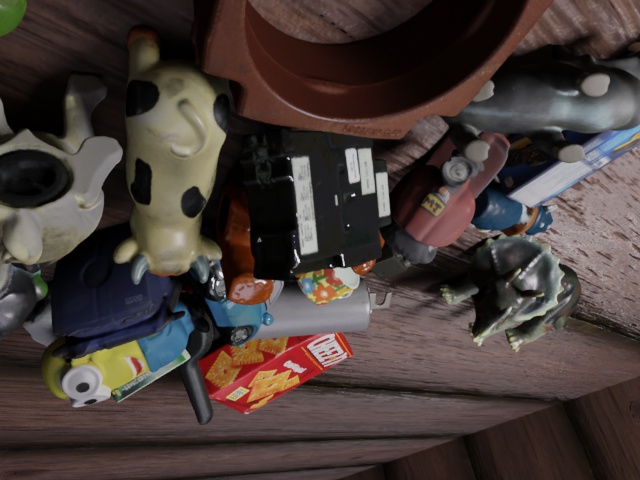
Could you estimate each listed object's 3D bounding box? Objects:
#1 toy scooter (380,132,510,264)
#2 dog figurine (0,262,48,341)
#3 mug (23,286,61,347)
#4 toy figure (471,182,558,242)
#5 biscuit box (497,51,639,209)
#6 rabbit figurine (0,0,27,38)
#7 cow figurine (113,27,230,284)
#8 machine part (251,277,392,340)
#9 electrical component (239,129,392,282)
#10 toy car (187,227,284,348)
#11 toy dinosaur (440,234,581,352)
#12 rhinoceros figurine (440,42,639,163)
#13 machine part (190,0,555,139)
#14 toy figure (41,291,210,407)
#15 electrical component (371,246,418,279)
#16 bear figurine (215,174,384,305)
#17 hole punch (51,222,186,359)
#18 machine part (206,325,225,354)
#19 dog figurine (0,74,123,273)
[{"bbox_3d":[0.129,-0.058,0.520,0.135,0.075,0.184,-54,172,28],"label":"toy scooter"},{"bbox_3d":[-0.374,0.085,0.574,0.192,0.108,0.219,-9,154,-13],"label":"dog figurine"},{"bbox_3d":[-0.311,0.102,0.661,0.110,0.081,0.107,-15,141,24],"label":"mug"},{"bbox_3d":[0.230,-0.037,0.652,0.154,0.058,0.064,8,150,-40],"label":"toy figure"},{"bbox_3d":[0.271,-0.113,0.531,0.059,0.063,0.202,16,139,-39],"label":"biscuit box"},{"bbox_3d":[-0.245,-0.132,0.277,0.170,0.121,0.159,-10,162,32],"label":"rabbit figurine"},{"bbox_3d":[-0.115,-0.049,0.423,0.085,0.127,0.194,2,144,-20],"label":"cow figurine"},{"bbox_3d":[-0.020,0.094,0.742,0.243,0.079,0.079,-3,149,-11],"label":"machine part"},{"bbox_3d":[0.003,-0.033,0.440,0.058,0.114,0.134,3,-171,42],"label":"electrical component"},{"bbox_3d":[-0.097,0.042,0.626,0.103,0.109,0.161,-30,143,-19],"label":"toy car"},{"bbox_3d":[0.342,0.086,0.856,0.404,0.131,0.192,6,146,-40],"label":"toy dinosaur"},{"bbox_3d":[0.196,-0.118,0.452,0.190,0.112,0.073,-3,120,8],"label":"rhinoceros figurine"},{"bbox_3d":[0.033,-0.163,0.330,0.201,0.087,0.201,1,148,-26],"label":"machine part"},{"bbox_3d":[-0.221,0.120,0.616,0.180,0.089,0.082,-30,116,-28],"label":"toy figure"},{"bbox_3d":[0.093,0.032,0.748,0.094,0.021,0.063,-23,149,16],"label":"electrical component"},{"bbox_3d":[-0.002,-0.004,0.544,0.196,0.132,0.120,11,109,-24],"label":"bear figurine"},{"bbox_3d":[-0.211,0.047,0.552,0.142,0.116,0.092,-15,120,4],"label":"hole punch"},{"bbox_3d":[-0.169,0.154,0.838,0.084,0.039,0.138,-8,153,8],"label":"machine part"},{"bbox_3d":[-0.218,-0.011,0.411,0.121,0.172,0.190,9,138,-15],"label":"dog figurine"}]
